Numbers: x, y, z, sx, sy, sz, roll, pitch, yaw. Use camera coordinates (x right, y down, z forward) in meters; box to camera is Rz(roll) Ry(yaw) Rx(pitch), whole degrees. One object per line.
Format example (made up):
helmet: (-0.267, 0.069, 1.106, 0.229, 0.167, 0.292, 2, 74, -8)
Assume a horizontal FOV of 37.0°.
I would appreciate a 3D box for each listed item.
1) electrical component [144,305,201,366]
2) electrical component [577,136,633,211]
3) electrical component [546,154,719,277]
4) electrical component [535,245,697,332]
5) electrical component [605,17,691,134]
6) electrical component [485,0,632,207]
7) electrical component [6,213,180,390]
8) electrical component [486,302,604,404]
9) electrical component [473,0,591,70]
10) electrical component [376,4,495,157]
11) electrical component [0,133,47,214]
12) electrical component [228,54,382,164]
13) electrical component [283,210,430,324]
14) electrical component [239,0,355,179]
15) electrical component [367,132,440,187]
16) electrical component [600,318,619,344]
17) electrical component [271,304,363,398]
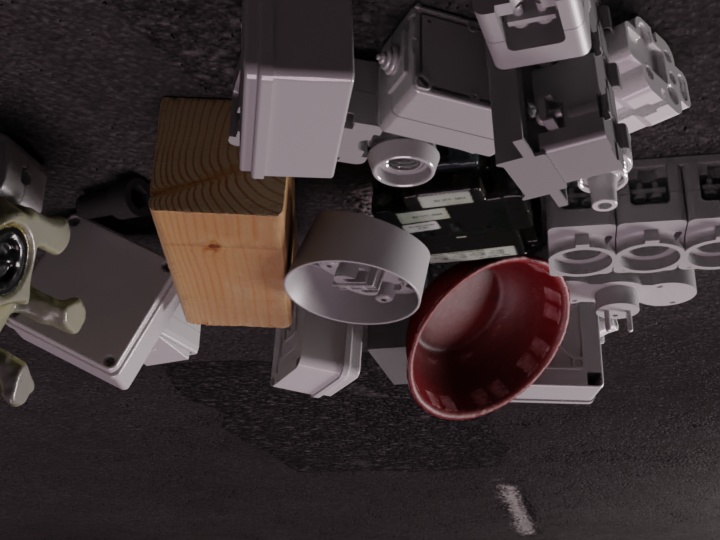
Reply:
electrical component: (-0.204, 0.049, 1.036, 0.062, 0.061, 0.096, -10, 154, 24)
electrical component: (0.168, -0.072, 0.747, 0.043, 0.062, 0.043, 1, 156, 0)
electrical component: (0.219, -0.037, 0.825, 0.150, 0.061, 0.089, -3, 156, 10)
electrical component: (0.223, 0.019, 0.935, 0.138, 0.073, 0.052, 1, 156, 0)
electrical component: (0.158, -0.114, 0.661, 0.057, 0.058, 0.078, -22, 147, 36)
electrical component: (0.108, -0.108, 0.596, 0.063, 0.121, 0.079, -13, 152, 24)
electrical component: (-0.215, 0.026, 0.887, 0.109, 0.108, 0.056, 25, 161, 9)
electrical component: (0.164, 0.065, 0.996, 0.109, 0.108, 0.056, 2, 156, -2)
electrical component: (0.086, -0.151, 0.539, 0.050, 0.089, 0.055, -7, 155, 18)
electrical component: (0.051, -0.114, 0.658, 0.096, 0.061, 0.061, 11, 154, -20)
electrical component: (-0.287, -0.060, 0.803, 0.095, 0.053, 0.059, -6, 155, 16)
electrical component: (-0.034, -0.109, 0.681, 0.089, 0.055, 0.050, 7, 155, -14)
electrical component: (0.000, 0.000, 0.784, 0.099, 0.064, 0.099, 18, 163, 6)
electrical component: (-0.036, -0.121, 0.591, 0.056, 0.108, 0.108, 1, 156, -7)
electrical component: (0.029, -0.089, 0.722, 0.066, 0.055, 0.048, -6, 155, 16)
electrical component: (0.224, 0.060, 1.066, 0.062, 0.048, 0.048, -21, 148, 26)
electrical component: (-0.037, 0.051, 0.970, 0.057, 0.113, 0.078, 14, 153, -21)
